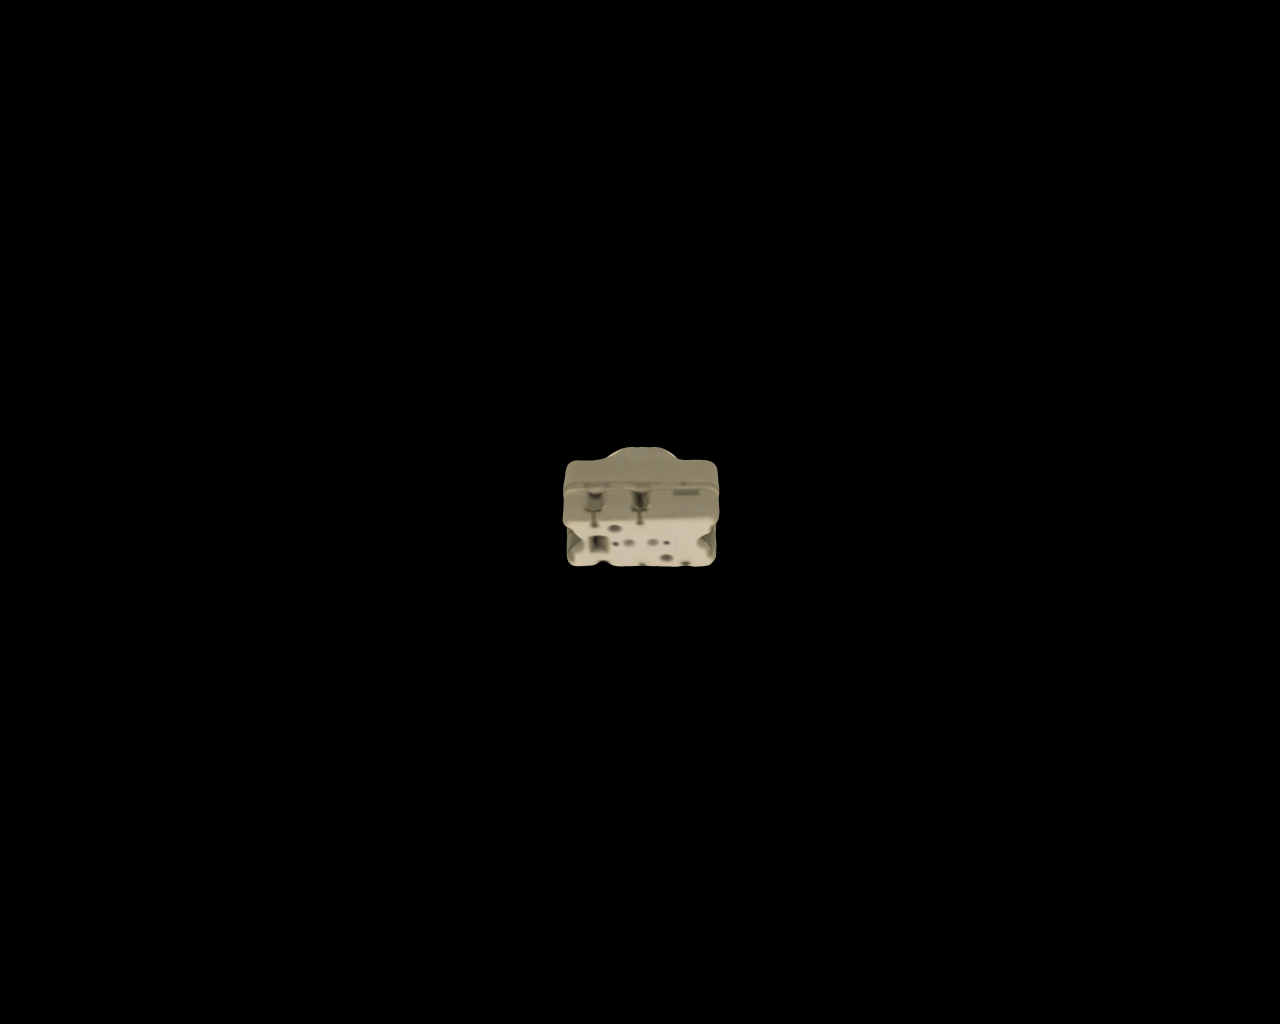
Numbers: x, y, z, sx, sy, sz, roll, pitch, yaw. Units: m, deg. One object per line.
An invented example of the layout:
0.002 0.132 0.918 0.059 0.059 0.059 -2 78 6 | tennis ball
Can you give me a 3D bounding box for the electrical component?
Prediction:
0.001 -0.003 0.650 0.089 0.056 0.050 0 -39 0 | electrical component
